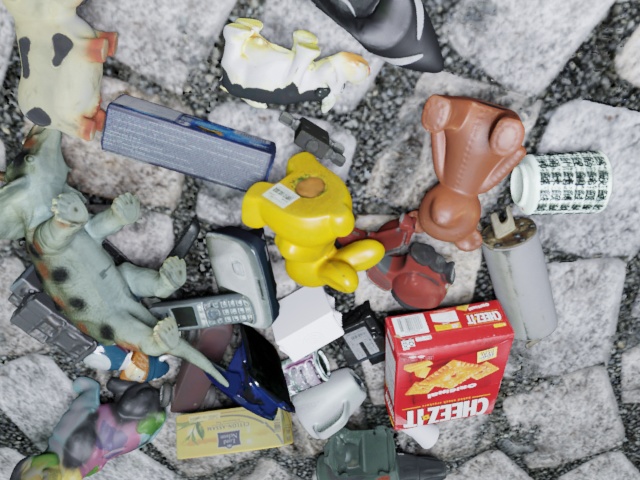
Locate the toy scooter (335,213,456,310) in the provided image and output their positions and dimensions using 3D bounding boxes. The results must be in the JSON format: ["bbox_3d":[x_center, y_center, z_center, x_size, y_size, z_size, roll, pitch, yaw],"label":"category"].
[{"bbox_3d":[0.113,0.023,0.719,0.184,0.075,0.135,31,142,-12],"label":"toy scooter"}]

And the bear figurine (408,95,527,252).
[{"bbox_3d":[0.168,-0.073,0.663,0.120,0.132,0.195,27,115,18],"label":"bear figurine"}]

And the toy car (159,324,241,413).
[{"bbox_3d":[-0.188,0.194,0.838,0.089,0.053,0.202,9,122,-29],"label":"toy car"}]

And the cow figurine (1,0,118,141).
[{"bbox_3d":[-0.299,-0.219,0.600,0.127,0.086,0.194,11,119,-14],"label":"cow figurine"}]

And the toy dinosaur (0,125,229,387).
[{"bbox_3d":[-0.284,0.048,0.677,0.192,0.131,0.404,-14,110,33],"label":"toy dinosaur"}]

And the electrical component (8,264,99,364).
[{"bbox_3d":[-0.356,0.089,0.744,0.058,0.115,0.134,-37,115,15],"label":"electrical component"}]

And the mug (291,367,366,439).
[{"bbox_3d":[0.019,0.256,0.851,0.107,0.110,0.080,-37,105,4],"label":"mug"}]

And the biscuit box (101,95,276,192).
[{"bbox_3d":[-0.158,-0.116,0.667,0.203,0.059,0.062,17,115,-9],"label":"biscuit box"}]

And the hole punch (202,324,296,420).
[{"bbox_3d":[-0.107,0.202,0.775,0.092,0.116,0.142,-29,136,2],"label":"hole punch"}]

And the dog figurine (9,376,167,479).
[{"bbox_3d":[-0.347,0.323,0.813,0.192,0.219,0.108,4,122,-2],"label":"dog figurine"}]

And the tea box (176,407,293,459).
[{"bbox_3d":[-0.135,0.306,0.867,0.170,0.068,0.098,-10,160,5],"label":"tea box"}]

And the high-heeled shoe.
[{"bbox_3d":[0.047,-0.245,0.552,0.248,0.145,0.086,32,114,-15],"label":"high-heeled shoe"}]

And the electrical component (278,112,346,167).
[{"bbox_3d":[-0.010,-0.125,0.662,0.094,0.063,0.021,30,114,-15],"label":"electrical component"}]

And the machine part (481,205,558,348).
[{"bbox_3d":[0.283,0.057,0.758,0.079,0.079,0.243,-20,116,10],"label":"machine part"}]

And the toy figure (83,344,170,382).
[{"bbox_3d":[-0.308,0.182,0.830,0.154,0.058,0.064,30,152,-17],"label":"toy figure"}]

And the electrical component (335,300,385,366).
[{"bbox_3d":[0.068,0.157,0.826,0.075,0.048,0.119,-22,115,11],"label":"electrical component"}]

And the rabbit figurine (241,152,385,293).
[{"bbox_3d":[-0.001,-0.002,0.678,0.163,0.122,0.173,27,141,20],"label":"rabbit figurine"}]

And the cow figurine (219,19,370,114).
[{"bbox_3d":[-0.031,-0.189,0.624,0.167,0.068,0.098,14,123,-5],"label":"cow figurine"}]

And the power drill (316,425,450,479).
[{"bbox_3d":[0.098,0.369,0.896,0.232,0.086,0.207,-6,152,10],"label":"power drill"}]

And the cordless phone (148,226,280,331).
[{"bbox_3d":[-0.154,0.059,0.739,0.184,0.089,0.146,-10,119,0],"label":"cordless phone"}]
